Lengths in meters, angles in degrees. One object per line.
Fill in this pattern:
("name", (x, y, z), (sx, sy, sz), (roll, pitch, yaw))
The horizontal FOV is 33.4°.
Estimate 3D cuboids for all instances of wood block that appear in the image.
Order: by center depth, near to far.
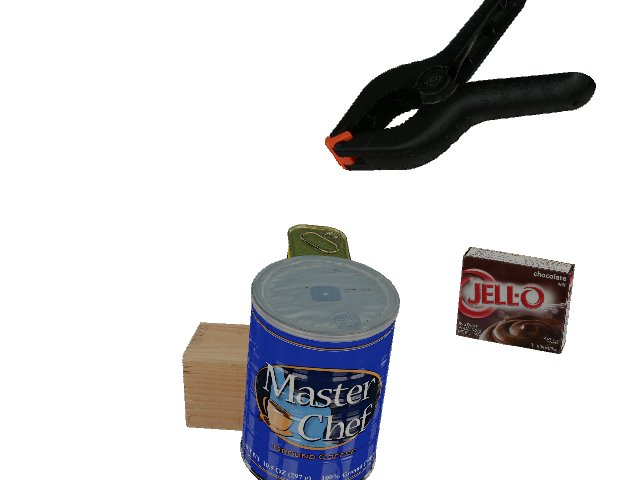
("wood block", (-0.039, 0.153, 1.170), (0.206, 0.091, 0.090), (3, 22, 7))

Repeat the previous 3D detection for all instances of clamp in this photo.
("clamp", (0.087, -0.090, 0.684), (0.039, 0.171, 0.120), (49, 7, -42))

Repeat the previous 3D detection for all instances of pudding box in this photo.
("pudding box", (0.200, 0.061, 1.099), (0.114, 0.090, 0.039), (8, 22, 17))

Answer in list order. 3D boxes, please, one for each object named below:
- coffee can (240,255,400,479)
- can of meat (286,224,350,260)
("coffee can", (-0.003, 0.096, 0.763), (0.103, 0.140, 0.103), (4, 29, -3))
("can of meat", (-0.007, 0.046, 1.005), (0.057, 0.084, 0.102), (5, 29, -8))
